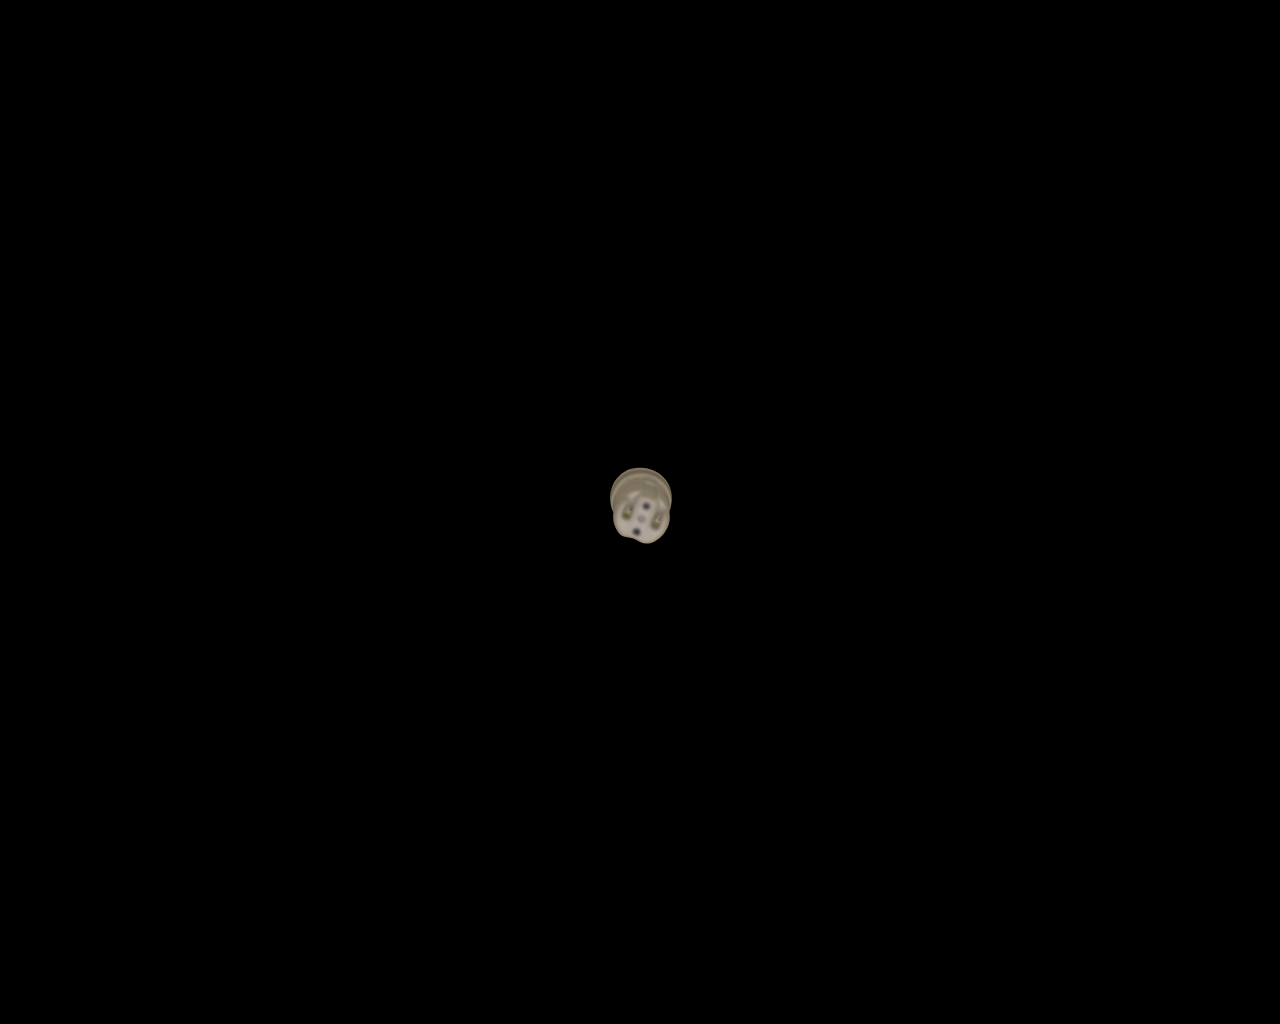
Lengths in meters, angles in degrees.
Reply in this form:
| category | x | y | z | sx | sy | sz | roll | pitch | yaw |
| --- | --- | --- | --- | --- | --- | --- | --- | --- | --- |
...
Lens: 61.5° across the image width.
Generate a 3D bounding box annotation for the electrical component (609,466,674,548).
| category | x | y | z | sx | sy | sz | roll | pitch | yaw |
| --- | --- | --- | --- | --- | --- | --- | --- | --- | --- |
| electrical component | 0.001 | -0.003 | 0.650 | 0.040 | 0.040 | 0.046 | 0 | 19 | 0 |
